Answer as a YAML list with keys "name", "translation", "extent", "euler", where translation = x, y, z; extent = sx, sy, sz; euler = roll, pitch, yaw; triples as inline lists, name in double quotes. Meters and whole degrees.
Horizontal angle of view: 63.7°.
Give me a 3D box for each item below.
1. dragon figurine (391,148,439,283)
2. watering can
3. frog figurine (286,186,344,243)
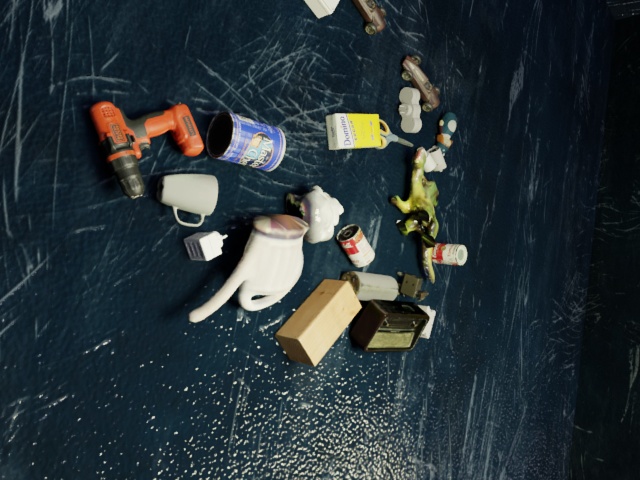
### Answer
- name: "dragon figurine"
  translation: [0.338, -0.091, 1.618]
  extent: [0.248, 0.122, 0.402]
  euler: [-50, 131, -43]
- name: "watering can"
  translation: [-0.131, 0.055, 1.105]
  extent: [0.349, 0.105, 0.222]
  euler: [-10, 118, -58]
- name: "frog figurine"
  translation: [0.004, -0.064, 1.268]
  extent: [0.160, 0.121, 0.139]
  euler: [-6, 74, -33]
